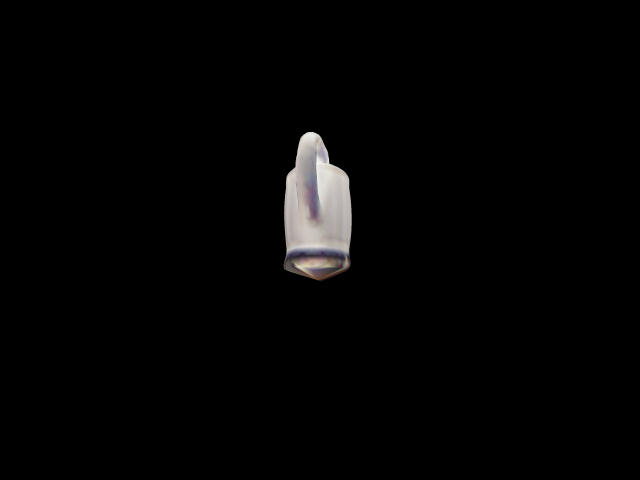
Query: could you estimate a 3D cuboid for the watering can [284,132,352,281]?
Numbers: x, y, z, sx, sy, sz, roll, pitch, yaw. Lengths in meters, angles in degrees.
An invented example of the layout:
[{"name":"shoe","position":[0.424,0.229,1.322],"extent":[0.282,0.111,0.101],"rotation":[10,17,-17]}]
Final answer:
[{"name":"watering can","position":[0.003,-0.043,0.850],"extent":[0.104,0.226,0.345],"rotation":[-1,-9,7]}]
